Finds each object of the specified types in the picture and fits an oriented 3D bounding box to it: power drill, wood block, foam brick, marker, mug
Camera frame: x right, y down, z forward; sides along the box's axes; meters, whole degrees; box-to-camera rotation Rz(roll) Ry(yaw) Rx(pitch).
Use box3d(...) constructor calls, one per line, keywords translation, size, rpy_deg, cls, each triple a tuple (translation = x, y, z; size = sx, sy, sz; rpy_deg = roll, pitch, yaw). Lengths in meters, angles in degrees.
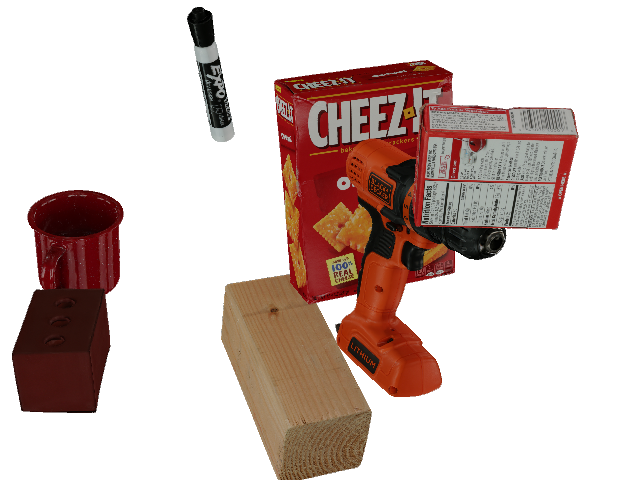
box3d(translation=(0.074, 0.028, 0.859), size=(0.057, 0.188, 0.185), rpy_deg=(-5, 26, -28), cls="power drill")
box3d(translation=(-0.030, 0.138, 1.113), size=(0.090, 0.090, 0.206), rpy_deg=(-9, 42, -19), cls="wood block")
box3d(translation=(-0.179, 0.076, 0.744), size=(0.053, 0.051, 0.078), rpy_deg=(0, 31, -3), cls="foam brick")
box3d(translation=(-0.084, -0.126, 0.817), size=(0.020, 0.020, 0.121), rpy_deg=(0, -43, 7), cls="marker")
box3d(translation=(-0.246, 0.014, 1.061), size=(0.093, 0.081, 0.117), rpy_deg=(9, 33, 7), cls="mug")

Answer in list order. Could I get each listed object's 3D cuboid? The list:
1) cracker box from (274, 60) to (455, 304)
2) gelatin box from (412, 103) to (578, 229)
box3d(translation=(0.048, -0.058, 1.050), size=(0.164, 0.214, 0.072), rpy_deg=(-10, 23, -16), cls="cracker box")
box3d(translation=(0.100, -0.043, 0.628), size=(0.089, 0.073, 0.030), rpy_deg=(2, 44, 2), cls="gelatin box")
